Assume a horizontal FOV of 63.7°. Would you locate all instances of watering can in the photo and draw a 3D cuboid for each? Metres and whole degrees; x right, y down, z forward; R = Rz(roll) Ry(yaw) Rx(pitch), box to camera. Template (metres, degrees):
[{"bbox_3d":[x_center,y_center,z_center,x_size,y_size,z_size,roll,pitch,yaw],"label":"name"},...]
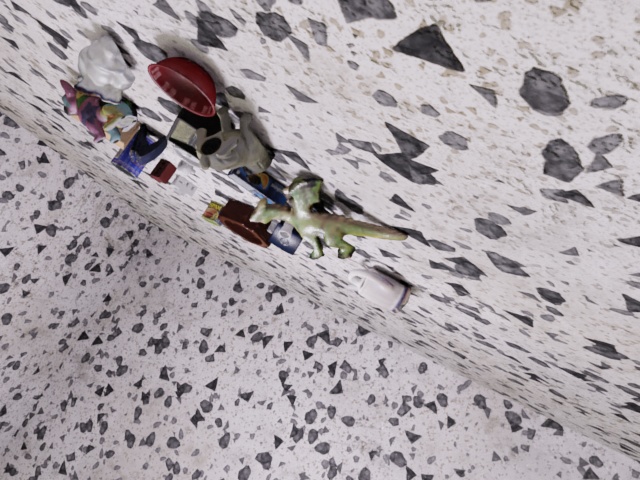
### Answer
[{"bbox_3d":[0.200,0.176,1.834,0.225,0.105,0.343,27,165,4],"label":"watering can"}]

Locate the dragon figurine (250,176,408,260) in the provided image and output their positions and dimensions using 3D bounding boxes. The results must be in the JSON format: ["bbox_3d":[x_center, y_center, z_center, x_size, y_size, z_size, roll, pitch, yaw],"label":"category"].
[{"bbox_3d":[0.004,-0.068,1.344,0.409,0.125,0.238,-6,138,27],"label":"dragon figurine"}]

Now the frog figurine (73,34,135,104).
[{"bbox_3d":[-0.496,-0.413,1.198,0.138,0.125,0.156,35,131,9],"label":"frog figurine"}]
